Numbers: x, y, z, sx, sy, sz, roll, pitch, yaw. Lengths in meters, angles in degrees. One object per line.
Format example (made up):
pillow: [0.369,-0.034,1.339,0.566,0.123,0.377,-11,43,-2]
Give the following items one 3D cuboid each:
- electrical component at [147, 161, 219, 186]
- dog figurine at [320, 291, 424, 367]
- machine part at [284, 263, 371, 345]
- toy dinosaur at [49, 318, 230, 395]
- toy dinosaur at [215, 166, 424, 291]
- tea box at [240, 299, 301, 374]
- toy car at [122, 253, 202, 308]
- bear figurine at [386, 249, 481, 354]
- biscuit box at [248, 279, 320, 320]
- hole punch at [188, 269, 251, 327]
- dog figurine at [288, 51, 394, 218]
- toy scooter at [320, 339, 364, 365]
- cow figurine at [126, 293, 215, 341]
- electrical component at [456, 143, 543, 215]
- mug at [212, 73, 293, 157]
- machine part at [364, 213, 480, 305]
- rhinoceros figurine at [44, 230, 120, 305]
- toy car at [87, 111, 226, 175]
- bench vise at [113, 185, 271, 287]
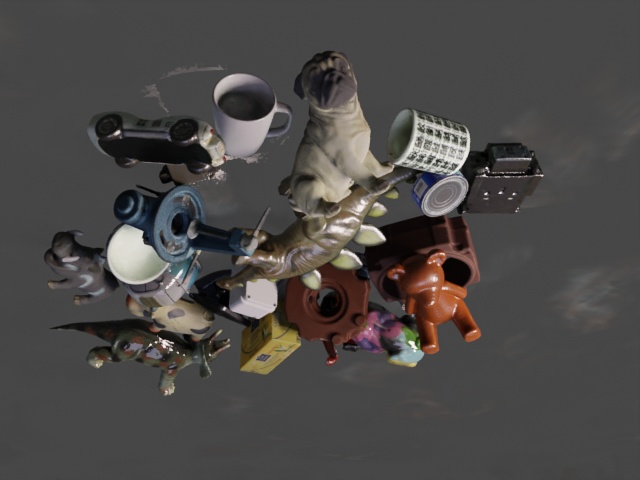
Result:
electrical component: [-0.204,-0.116,0.821,0.102,0.045,0.078,-17,115,14]
dog figurine: [0.102,0.173,1.129,0.219,0.108,0.192,34,168,-38]
machine part: [0.014,0.116,1.040,0.179,0.179,0.056,-11,178,10]
toy dinosaur: [-0.401,0.242,1.253,0.404,0.131,0.192,25,124,-28]
toy dinosaur: [0.006,-0.024,0.914,0.471,0.105,0.198,-33,137,23]
tea box: [-0.107,0.205,1.130,0.068,0.098,0.169,15,138,-23]
toy car: [-0.313,0.076,1.029,0.162,0.103,0.109,-10,144,5]
bear figurine: [0.202,0.107,0.956,0.120,0.132,0.195,-20,148,12]
biscuit box: [-0.083,0.137,1.172,0.063,0.059,0.202,21,138,-31]
hole punch: [-0.195,0.114,1.125,0.116,0.092,0.142,9,159,37]
dog figurine: [-0.004,-0.139,0.731,0.172,0.121,0.190,-26,109,12]
toy scooter: [0.057,0.224,1.244,0.184,0.135,0.075,0,145,-8]
cow figurine: [-0.319,0.152,1.152,0.195,0.085,0.127,21,144,-27]
electrical component: [0.290,-0.100,0.876,0.115,0.058,0.134,-4,145,-4]
mug: [-0.096,-0.163,0.740,0.109,0.081,0.107,-3,157,-17]
machine part: [0.200,0.044,1.047,0.201,0.087,0.201,-15,142,15]
rhinoceros figurine: [-0.449,0.055,1.010,0.112,0.073,0.190,-7,145,6]
toy car: [-0.226,-0.137,0.745,0.202,0.056,0.073,6,149,14]
bench vise: [-0.193,-0.009,0.842,0.241,0.129,0.223,11,158,24]
